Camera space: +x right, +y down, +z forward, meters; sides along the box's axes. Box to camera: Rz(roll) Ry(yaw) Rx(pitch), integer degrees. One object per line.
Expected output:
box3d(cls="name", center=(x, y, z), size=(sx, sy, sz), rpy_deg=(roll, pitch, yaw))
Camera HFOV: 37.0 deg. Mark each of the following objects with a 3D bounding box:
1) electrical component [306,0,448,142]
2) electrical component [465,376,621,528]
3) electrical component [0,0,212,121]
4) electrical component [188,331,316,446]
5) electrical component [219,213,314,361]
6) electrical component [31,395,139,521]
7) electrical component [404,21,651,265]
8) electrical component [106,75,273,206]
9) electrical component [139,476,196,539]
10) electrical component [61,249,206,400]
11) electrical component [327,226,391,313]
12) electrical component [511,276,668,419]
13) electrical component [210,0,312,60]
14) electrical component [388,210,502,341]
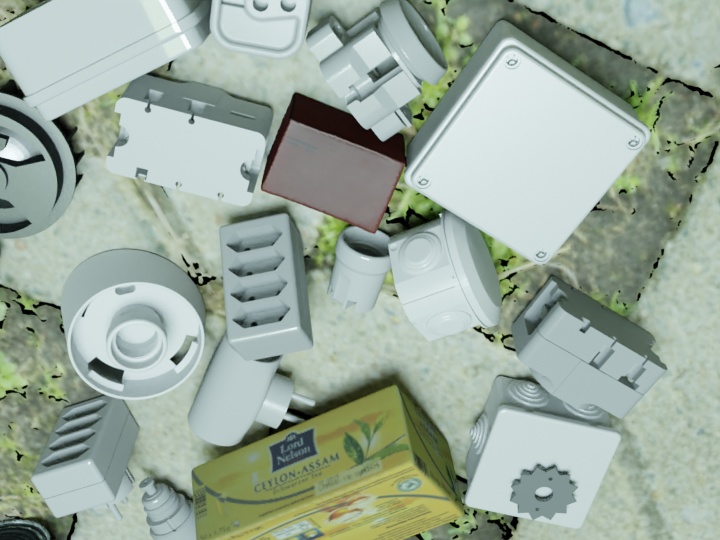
box3d(cls="electrical component", center=(0.015, -0.124, 0.638), size=(0.057, 0.058, 0.078), rpy_deg=(-32, 112, 20))
box3d(cls="electrical component", center=(0.128, 0.130, 0.773), size=(0.100, 0.048, 0.099), rpy_deg=(13, 118, -5))
box3d(cls="electrical component", center=(-0.145, -0.140, 0.622), size=(0.113, 0.078, 0.057), rpy_deg=(-23, 112, 13))
box3d(cls="electrical component", center=(-0.072, 0.087, 0.759), size=(0.079, 0.044, 0.077), rpy_deg=(22, 116, -10))
box3d(cls="electrical component", center=(-0.057, 0.018, 0.711), size=(0.047, 0.083, 0.075), rpy_deg=(-11, 155, 8))
box3d(cls="electrical component", center=(-0.186, 0.145, 0.770), size=(0.047, 0.083, 0.075), rpy_deg=(-18, 116, 11))
box3d(cls="electrical component", center=(0.100, -0.077, 0.660), size=(0.109, 0.056, 0.108), rpy_deg=(30, 115, -14))
box3d(cls="electrical component", center=(-0.103, -0.082, 0.664), size=(0.089, 0.055, 0.050), rpy_deg=(14, 117, -5))
box3d(cls="electrical component", center=(-0.142, 0.189, 0.817), size=(0.040, 0.040, 0.078), rpy_deg=(-23, 115, 13))
box3d(cls="electrical component", center=(-0.155, 0.038, 0.738), size=(0.099, 0.064, 0.099), rpy_deg=(-5, 116, -11))
box3d(cls="electrical component", center=(0.000, 0.000, 0.714), size=(0.040, 0.040, 0.046), rpy_deg=(14, 122, -6))
box3d(cls="electrical component", center=(0.152, 0.056, 0.732), size=(0.089, 0.050, 0.055), rpy_deg=(30, 114, -13))
box3d(cls="electrical component", center=(-0.051, -0.175, 0.611), size=(0.054, 0.059, 0.095), rpy_deg=(10, 118, -3))
box3d(cls="electrical component", center=(0.056, 0.004, 0.692), size=(0.051, 0.080, 0.080), rpy_deg=(-20, 116, 18))
